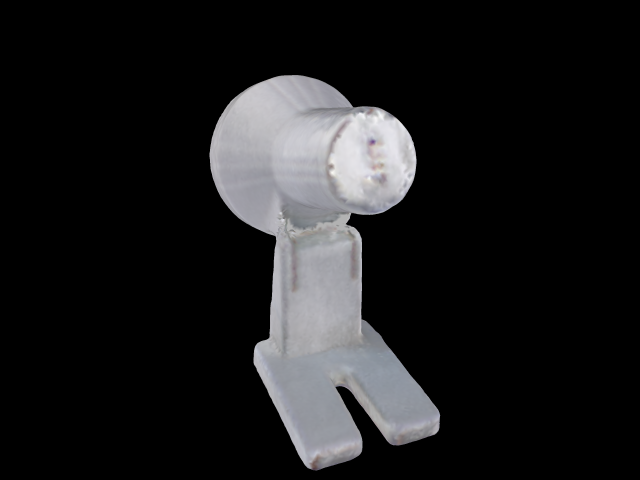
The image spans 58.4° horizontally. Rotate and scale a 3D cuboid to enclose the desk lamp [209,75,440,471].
[{"bbox_3d":[0.004,0.001,0.400,0.118,0.214,0.202,-11,29,-20],"label":"desk lamp"}]
